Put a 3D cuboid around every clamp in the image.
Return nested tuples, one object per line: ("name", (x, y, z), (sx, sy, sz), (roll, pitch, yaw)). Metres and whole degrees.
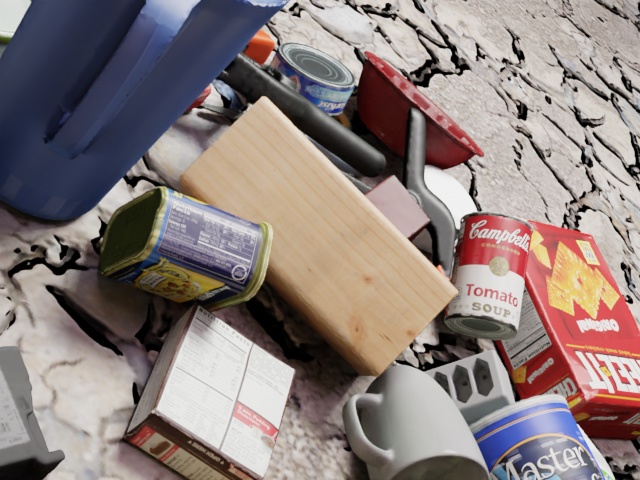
("clamp", (-0.032, -0.117, 0.893), (0.165, 0.036, 0.209), (39, 8, 20))
("clamp", (0.080, -0.038, 0.983), (0.171, 0.120, 0.039), (54, -4, 6))

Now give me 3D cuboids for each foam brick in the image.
("foam brick", (0.049, -0.008, 0.914), (0.051, 0.078, 0.053), (-35, 81, -28))

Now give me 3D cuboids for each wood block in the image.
("wood block", (-0.005, 0.001, 0.819), (0.206, 0.090, 0.091), (45, -10, 0))

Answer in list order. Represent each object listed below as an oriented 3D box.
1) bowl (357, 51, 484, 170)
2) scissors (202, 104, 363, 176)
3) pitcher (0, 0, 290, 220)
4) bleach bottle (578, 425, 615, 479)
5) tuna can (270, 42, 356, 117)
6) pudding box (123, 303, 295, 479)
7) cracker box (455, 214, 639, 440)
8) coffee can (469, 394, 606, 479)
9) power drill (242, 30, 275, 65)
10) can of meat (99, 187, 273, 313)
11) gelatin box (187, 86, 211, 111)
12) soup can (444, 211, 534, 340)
("bowl", (0.090, -0.120, 1.089), (0.162, 0.055, 0.162), (39, 13, -11))
("scissors", (-0.030, -0.117, 1.016), (0.201, 0.016, 0.096), (23, 38, -31))
("pitcher", (-0.136, -0.116, 0.689), (0.148, 0.243, 0.145), (-10, 62, -52))
("bleach bottle", (0.245, 0.246, 0.879), (0.251, 0.068, 0.102), (60, 9, 31))
("tuna can", (-0.009, -0.158, 1.045), (0.086, 0.034, 0.086), (21, 28, -12))
("pudding box", (-0.070, 0.108, 0.710), (0.090, 0.039, 0.113), (35, 32, -13))
("cracker box", (0.243, 0.084, 1.047), (0.163, 0.072, 0.214), (11, 47, -40))
("coffee can", (0.172, 0.204, 0.812), (0.102, 0.103, 0.140), (7, 50, -44))
("power drill", (-0.118, -0.240, 1.014), (0.184, 0.057, 0.188), (-5, 55, -47))
("can of meat", (-0.095, 0.008, 0.732), (0.083, 0.102, 0.057), (22, 67, -27))
("gelatin box", (-0.145, -0.145, 0.905), (0.089, 0.030, 0.073), (50, 34, 7))
("soup can", (0.153, 0.033, 0.972), (0.068, 0.069, 0.102), (23, 69, -30))
